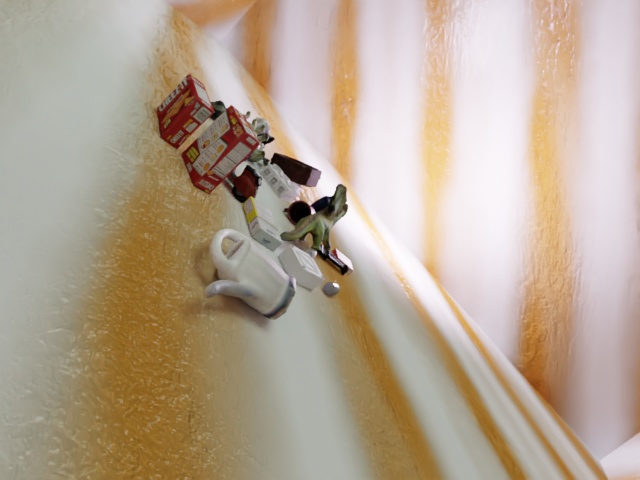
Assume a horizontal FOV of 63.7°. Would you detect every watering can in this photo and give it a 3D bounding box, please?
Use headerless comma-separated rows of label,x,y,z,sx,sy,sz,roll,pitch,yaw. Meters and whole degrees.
watering can,-0.153,0.089,1.103,0.222,0.103,0.353,42,14,-17

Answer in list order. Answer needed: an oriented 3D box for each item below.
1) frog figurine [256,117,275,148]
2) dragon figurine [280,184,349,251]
frog figurine,-0.278,-0.494,2.291,0.123,0.162,0.135,2,-31,-31
dragon figurine,0.005,-0.087,1.721,0.123,0.242,0.409,30,6,16
